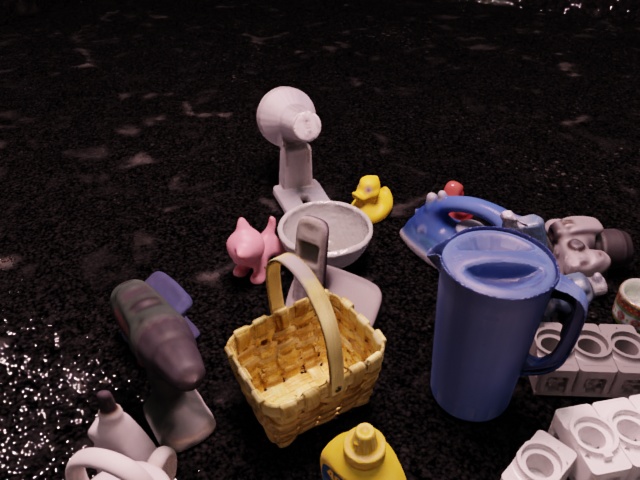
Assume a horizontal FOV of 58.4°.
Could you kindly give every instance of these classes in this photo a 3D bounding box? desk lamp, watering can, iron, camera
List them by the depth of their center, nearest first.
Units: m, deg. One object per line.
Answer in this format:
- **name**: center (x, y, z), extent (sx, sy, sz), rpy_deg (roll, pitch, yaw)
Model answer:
- **watering can**: center (-0.190, 0.274, 0.552), extent (0.101, 0.194, 0.172), rpy_deg (-3, 37, -3)
- **camera**: center (0.456, 0.018, 0.962), extent (0.137, 0.101, 0.143), rpy_deg (-2, 37, -1)
- **iron**: center (0.250, -0.019, 0.981), extent (0.257, 0.141, 0.119), rpy_deg (24, 44, 30)
- **desk lamp**: center (-0.044, -0.181, 1.144), extent (0.118, 0.214, 0.202), rpy_deg (-13, 38, -16)

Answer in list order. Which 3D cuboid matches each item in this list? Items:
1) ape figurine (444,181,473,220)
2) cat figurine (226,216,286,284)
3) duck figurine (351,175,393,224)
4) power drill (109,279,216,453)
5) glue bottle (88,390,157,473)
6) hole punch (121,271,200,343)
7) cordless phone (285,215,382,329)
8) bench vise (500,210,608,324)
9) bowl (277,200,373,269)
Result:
- **ape figurine**: center (0.253, -0.070, 1.092), extent (0.076, 0.092, 0.077), rpy_deg (-21, 41, -25)
- **cat figurine**: center (-0.111, 0.008, 0.971), extent (0.067, 0.118, 0.128), rpy_deg (20, 42, 26)
- **duck figurine**: center (0.100, -0.088, 1.123), extent (0.105, 0.086, 0.077), rpy_deg (-28, 45, -32)
- **power drill**: center (-0.186, 0.157, 0.697), extent (0.076, 0.209, 0.228), rpy_deg (-23, 42, -27)
- **glue bottle**: center (-0.222, 0.225, 0.637), extent (0.078, 0.173, 0.037), rpy_deg (7, 37, 10)
- **hole punch**: center (-0.245, 0.115, 0.853), extent (0.101, 0.091, 0.108), rpy_deg (-30, 45, -33)
- **cordless phone**: center (0.020, 0.059, 0.844), extent (0.147, 0.185, 0.094), rpy_deg (17, 40, 22)
- **bench vise**: center (0.308, 0.043, 0.832), extent (0.208, 0.220, 0.121), rpy_deg (-12, 38, -15)
- **bowl**: center (0.009, 0.004, 1.012), extent (0.167, 0.075, 0.167), rpy_deg (0, 37, 1)
